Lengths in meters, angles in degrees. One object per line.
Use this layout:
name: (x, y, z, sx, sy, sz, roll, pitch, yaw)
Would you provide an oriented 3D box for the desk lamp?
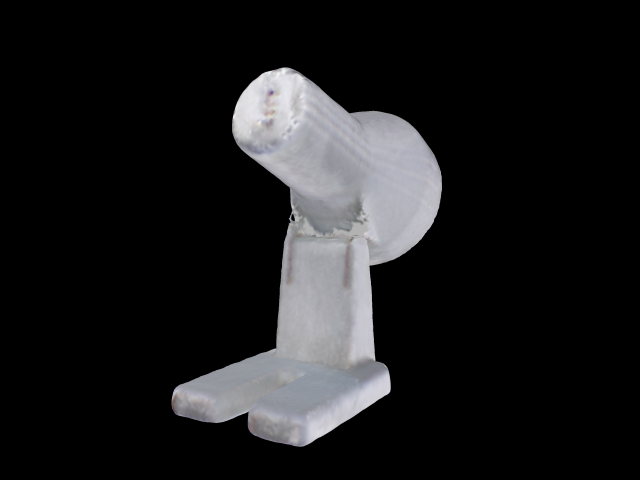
desk lamp: (0.004, 0.001, 0.400, 0.117, 0.213, 0.204, 1, 3, 28)
